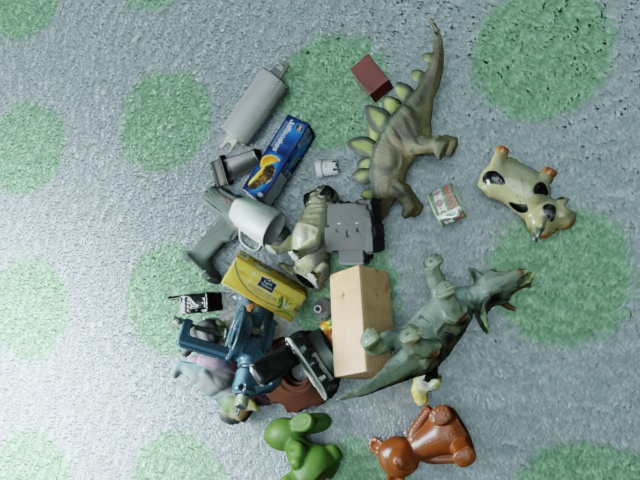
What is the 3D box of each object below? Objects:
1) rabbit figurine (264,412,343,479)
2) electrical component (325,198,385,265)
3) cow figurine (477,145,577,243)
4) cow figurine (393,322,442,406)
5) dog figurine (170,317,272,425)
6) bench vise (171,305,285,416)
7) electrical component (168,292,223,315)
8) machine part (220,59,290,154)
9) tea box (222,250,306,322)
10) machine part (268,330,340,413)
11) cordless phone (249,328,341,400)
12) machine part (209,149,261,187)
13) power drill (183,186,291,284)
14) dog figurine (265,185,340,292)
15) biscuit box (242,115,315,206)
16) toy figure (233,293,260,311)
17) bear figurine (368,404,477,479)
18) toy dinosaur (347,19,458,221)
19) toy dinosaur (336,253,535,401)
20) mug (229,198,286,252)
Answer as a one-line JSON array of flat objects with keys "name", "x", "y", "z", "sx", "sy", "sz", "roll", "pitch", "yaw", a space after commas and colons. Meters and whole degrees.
[{"name": "rabbit figurine", "x": -0.047, "y": 0.430, "z": 1.122, "sx": 0.170, "sy": 0.121, "sz": 0.159, "roll": 37, "pitch": 94, "yaw": 32}, {"name": "electrical component", "x": 0.070, "y": -0.016, "z": 1.084, "sx": 0.115, "sy": 0.058, "sz": 0.134, "roll": -3, "pitch": 92, "yaw": 34}, {"name": "cow figurine", "x": 0.396, "y": -0.081, "z": 1.029, "sx": 0.195, "sy": 0.085, "sz": 0.127, "roll": 32, "pitch": 90, "yaw": 15}, {"name": "cow figurine", "x": 0.206, "y": 0.241, "z": 1.077, "sx": 0.098, "sy": 0.068, "sz": 0.167, "roll": -19, "pitch": 81, "yaw": 11}, {"name": "dog figurine", "x": -0.201, "y": 0.295, "z": 1.189, "sx": 0.219, "sy": 0.108, "sz": 0.191, "roll": 27, "pitch": 91, "yaw": 14}, {"name": "bench vise", "x": -0.189, "y": 0.220, "z": 1.086, "sx": 0.240, "sy": 0.129, "sz": 0.223, "roll": 21, "pitch": 63, "yaw": -14}, {"name": "electrical component", "x": -0.294, "y": 0.147, "z": 1.244, "sx": 0.119, "sy": 0.075, "sz": 0.047, "roll": -8, "pitch": 83, "yaw": 13}, {"name": "machine part", "x": -0.147, "y": -0.303, "z": 1.230, "sx": 0.079, "sy": 0.079, "sz": 0.243, "roll": 39, "pitch": 97, "yaw": 17}, {"name": "tea box", "x": -0.117, "y": 0.097, "z": 1.148, "sx": 0.169, "sy": 0.098, "sz": 0.068, "roll": 32, "pitch": 96, "yaw": -5}, {"name": "machine part", "x": -0.045, "y": 0.283, "z": 1.161, "sx": 0.180, "sy": 0.056, "sz": 0.179, "roll": -1, "pitch": 86, "yaw": 17}, {"name": "cordless phone", "x": -0.044, "y": 0.258, "z": 1.035, "sx": 0.089, "sy": 0.184, "sz": 0.146, "roll": -43, "pitch": 76, "yaw": 32}, {"name": "machine part", "x": -0.194, "y": -0.174, "z": 1.257, "sx": 0.139, "sy": 0.039, "sz": 0.084, "roll": -17, "pitch": 75, "yaw": 18}, {"name": "power drill", "x": -0.205, "y": -0.001, "z": 1.225, "sx": 0.232, "sy": 0.086, "sz": 0.207, "roll": 38, "pitch": 102, "yaw": 16}, {"name": "dog figurine", "x": 0.000, "y": -0.004, "z": 1.161, "sx": 0.121, "sy": 0.172, "sz": 0.190, "roll": 21, "pitch": 61, "yaw": 35}, {"name": "biscuit box", "x": -0.090, "y": -0.174, "z": 1.193, "sx": 0.063, "sy": 0.059, "sz": 0.202, "roll": 29, "pitch": 84, "yaw": 19}, {"name": "toy figure", "x": -0.159, "y": 0.179, "z": 1.207, "sx": 0.064, "sy": 0.057, "sz": 0.154, "roll": -11, "pitch": 78, "yaw": 11}, {"name": "bear figurine", "x": 0.190, "y": 0.400, "z": 1.038, "sx": 0.196, "sy": 0.132, "sz": 0.120, "roll": -29, "pitch": 75, "yaw": 8}, {"name": "toy dinosaur", "x": 0.173, "y": -0.210, "z": 1.101, "sx": 0.199, "sy": 0.105, "sz": 0.471, "roll": 29, "pitch": 96, "yaw": 18}, {"name": "toy dinosaur", "x": 0.207, "y": 0.172, "z": 0.993, "sx": 0.405, "sy": 0.192, "sz": 0.131, "roll": -44, "pitch": 33, "yaw": -3}, {"name": "mug", "x": -0.142, "y": -0.036, "z": 1.148, "sx": 0.107, "sy": 0.081, "sz": 0.109, "roll": 33, "pitch": 118, "yaw": 18}]
